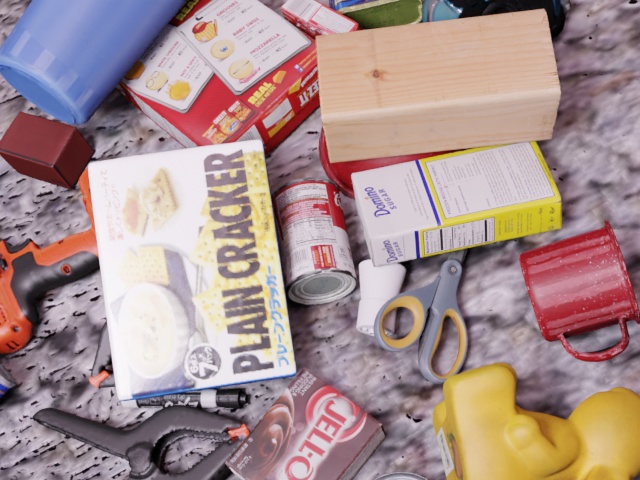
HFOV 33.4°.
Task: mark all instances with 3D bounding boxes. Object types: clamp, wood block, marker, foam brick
[{"bbox_3d":[-0.159,0.213,0.954,0.210,0.036,0.164,-12,62,8],"label":"clamp"},{"bbox_3d":[0.105,-0.139,0.969,0.206,0.090,0.091,-6,67,4],"label":"wood block"},{"bbox_3d":[-0.125,0.147,0.989,0.121,0.020,0.020,-2,63,14],"label":"marker"},{"bbox_3d":[-0.292,-0.095,1.138,0.078,0.053,0.051,17,69,21],"label":"foam brick"},{"bbox_3d":[-0.140,0.085,1.007,0.120,0.039,0.171,40,90,9],"label":"clamp"}]

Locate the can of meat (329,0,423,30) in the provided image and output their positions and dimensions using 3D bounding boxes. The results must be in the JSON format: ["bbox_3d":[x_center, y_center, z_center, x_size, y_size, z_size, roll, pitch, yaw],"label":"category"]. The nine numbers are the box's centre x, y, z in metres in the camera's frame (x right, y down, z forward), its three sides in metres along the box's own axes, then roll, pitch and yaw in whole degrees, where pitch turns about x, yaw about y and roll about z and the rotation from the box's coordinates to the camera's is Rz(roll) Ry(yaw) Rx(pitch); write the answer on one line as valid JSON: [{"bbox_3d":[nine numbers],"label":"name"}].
[{"bbox_3d":[0.057,-0.267,1.130,0.102,0.057,0.084,-12,63,10],"label":"can of meat"}]

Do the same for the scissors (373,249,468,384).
[{"bbox_3d":[0.101,0.031,0.970,0.096,0.016,0.201,13,65,-13],"label":"scissors"}]

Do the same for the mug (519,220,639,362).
[{"bbox_3d":[0.222,0.049,0.908,0.081,0.093,0.117,-18,64,11],"label":"mug"}]

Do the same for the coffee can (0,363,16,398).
[{"bbox_3d":[-0.374,0.152,1.005,0.103,0.102,0.140,37,78,27],"label":"coffee can"}]

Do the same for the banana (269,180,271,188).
[{"bbox_3d":[-0.115,-0.006,1.047,0.198,0.037,0.069,-42,82,1],"label":"banana"}]

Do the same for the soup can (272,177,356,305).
[{"bbox_3d":[-0.007,0.001,1.003,0.068,0.068,0.102,-14,62,7],"label":"soup can"}]

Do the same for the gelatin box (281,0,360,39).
[{"bbox_3d":[0.007,-0.209,1.104,0.089,0.073,0.030,34,77,26],"label":"gelatin box"}]

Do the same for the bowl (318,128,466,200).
[{"bbox_3d":[0.072,-0.115,1.049,0.162,0.055,0.162,-6,62,11],"label":"bowl"}]

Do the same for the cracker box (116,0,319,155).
[{"bbox_3d":[-0.110,-0.179,1.121,0.164,0.072,0.214,-45,61,-11],"label":"cracker box"}]

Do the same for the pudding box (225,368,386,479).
[{"bbox_3d":[-0.011,0.182,0.929,0.090,0.039,0.113,33,76,26],"label":"pudding box"}]

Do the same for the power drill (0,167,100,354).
[{"bbox_3d":[-0.285,0.000,1.086,0.187,0.057,0.184,-32,64,1],"label":"power drill"}]

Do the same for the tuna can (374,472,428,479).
[{"bbox_3d":[0.068,0.237,0.885,0.086,0.033,0.086,-5,60,9],"label":"tuna can"}]

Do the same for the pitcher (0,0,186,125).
[{"bbox_3d":[-0.219,-0.240,1.079,0.145,0.149,0.242,30,76,12],"label":"pitcher"}]

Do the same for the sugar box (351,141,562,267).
[{"bbox_3d":[0.123,-0.036,0.977,0.176,0.048,0.093,-13,45,1],"label":"sugar box"}]
